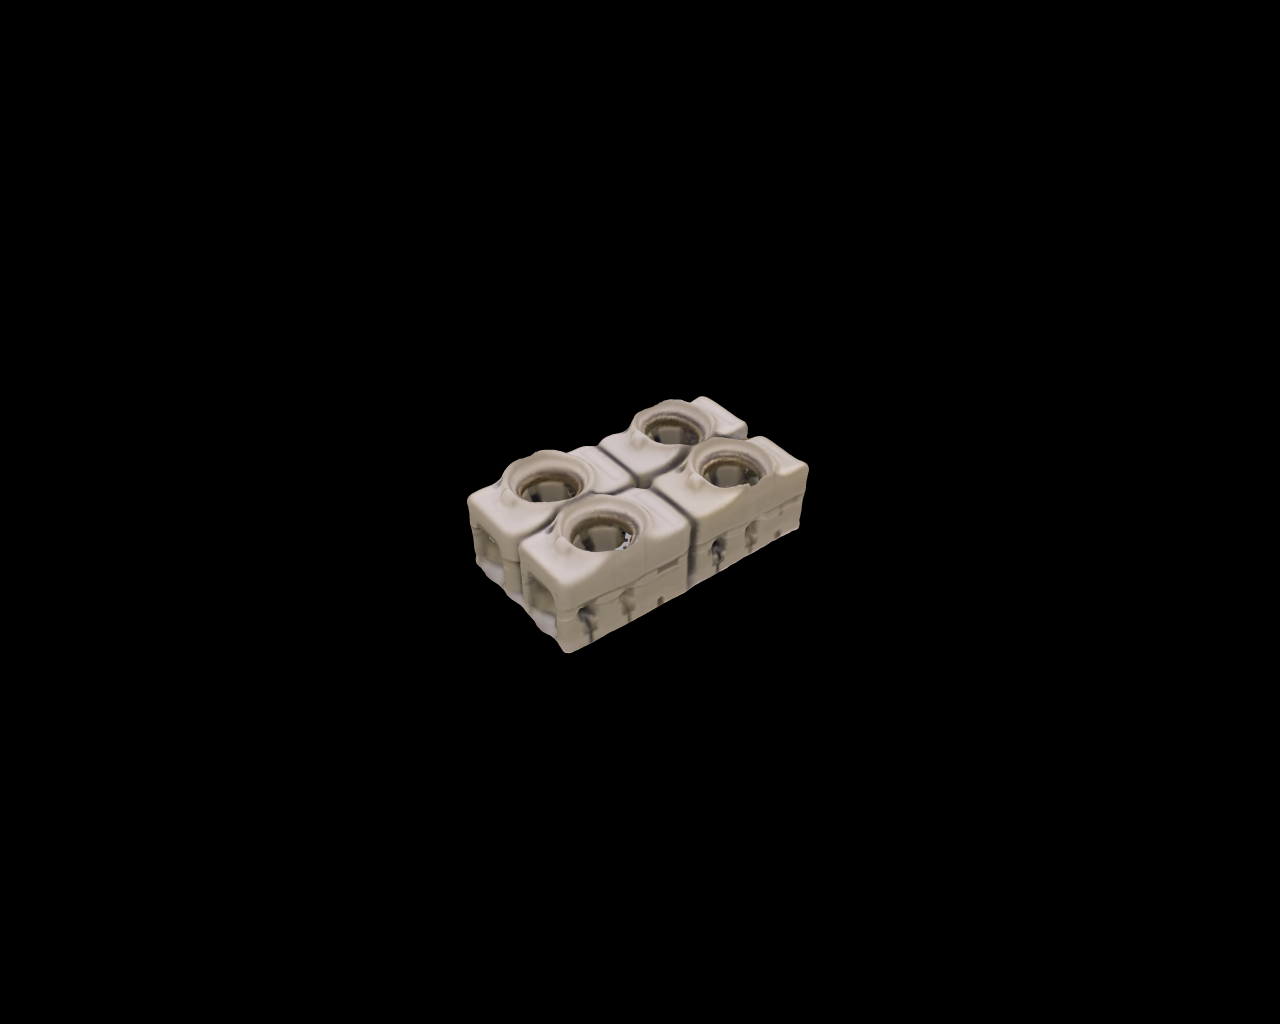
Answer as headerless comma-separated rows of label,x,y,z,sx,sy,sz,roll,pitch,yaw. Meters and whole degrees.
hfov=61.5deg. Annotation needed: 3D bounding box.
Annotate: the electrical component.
electrical component,0.001,-0.003,0.650,0.186,0.060,0.105,-26,46,-28
